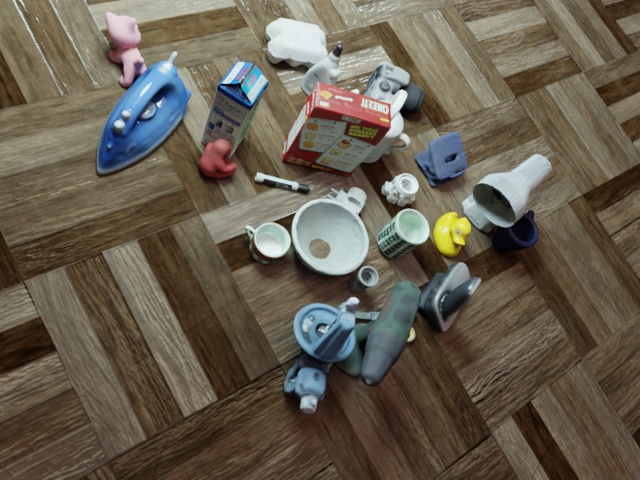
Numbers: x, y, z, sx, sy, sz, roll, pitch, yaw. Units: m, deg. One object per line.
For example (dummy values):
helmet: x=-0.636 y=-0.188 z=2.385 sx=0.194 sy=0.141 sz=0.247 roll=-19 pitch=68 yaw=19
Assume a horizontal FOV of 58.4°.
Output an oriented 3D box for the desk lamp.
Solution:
desk lamp: x=0.421 y=-0.105 z=1.317 sx=0.204 sy=0.213 sz=0.118 roll=-37 pitch=85 yaw=-31

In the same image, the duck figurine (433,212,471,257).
duck figurine: x=0.311 y=-0.022 z=1.309 sx=0.078 sy=0.086 sz=0.104 roll=14 pitch=63 yaw=-16

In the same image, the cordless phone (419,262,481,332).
cordless phone: x=0.294 y=0.103 z=1.189 sx=0.094 sy=0.184 sz=0.148 roll=39 pitch=59 yaw=-2

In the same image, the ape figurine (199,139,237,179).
ape figurine: x=-0.203 y=-0.170 z=1.154 sx=0.076 sy=0.092 sz=0.078 roll=-19 pitch=76 yaw=-28

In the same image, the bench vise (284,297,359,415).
bench vise: x=0.019 y=0.195 z=1.012 sx=0.122 sy=0.219 sz=0.207 roll=3 pitch=67 yaw=-21

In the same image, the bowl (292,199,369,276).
bowl: x=0.011 y=0.004 z=1.178 sx=0.168 sy=0.074 sz=0.167 roll=9 pitch=65 yaw=-19

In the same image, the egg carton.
egg carton: x=-0.055 y=-0.463 z=1.359 sx=0.151 sy=0.069 sz=0.107 roll=2 pitch=67 yaw=-22

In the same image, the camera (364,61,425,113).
camera: x=0.185 y=-0.354 z=1.393 sx=0.137 sy=0.100 sz=0.143 roll=21 pitch=61 yaw=-13

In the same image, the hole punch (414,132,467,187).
hole punch: x=0.303 y=-0.195 z=1.378 sx=0.109 sy=0.091 sz=0.101 roll=-25 pitch=79 yaw=-29

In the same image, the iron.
iron: x=-0.345 y=-0.248 z=1.100 sx=0.119 sy=0.141 sz=0.258 roll=31 pitch=60 yaw=-7

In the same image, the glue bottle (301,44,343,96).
glue bottle: x=0.015 y=-0.379 z=1.291 sx=0.078 sy=0.173 sz=0.037 roll=48 pitch=59 yaw=3

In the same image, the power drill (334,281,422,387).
power drill: x=0.102 y=0.187 z=1.057 sx=0.076 sy=0.208 sz=0.230 roll=35 pitch=59 yaw=-4

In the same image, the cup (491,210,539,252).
cup: x=0.460 y=-0.019 z=1.365 sx=0.092 sy=0.094 sz=0.118 roll=42 pitch=59 yaw=-1

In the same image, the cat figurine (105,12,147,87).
cat figurine: x=-0.388 y=-0.395 z=1.161 sx=0.067 sy=0.117 sz=0.128 roll=-22 pitch=77 yaw=-29

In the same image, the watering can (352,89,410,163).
watering can: x=0.128 y=-0.265 z=1.275 sx=0.173 sy=0.193 sz=0.101 roll=15 pitch=63 yaw=-16
